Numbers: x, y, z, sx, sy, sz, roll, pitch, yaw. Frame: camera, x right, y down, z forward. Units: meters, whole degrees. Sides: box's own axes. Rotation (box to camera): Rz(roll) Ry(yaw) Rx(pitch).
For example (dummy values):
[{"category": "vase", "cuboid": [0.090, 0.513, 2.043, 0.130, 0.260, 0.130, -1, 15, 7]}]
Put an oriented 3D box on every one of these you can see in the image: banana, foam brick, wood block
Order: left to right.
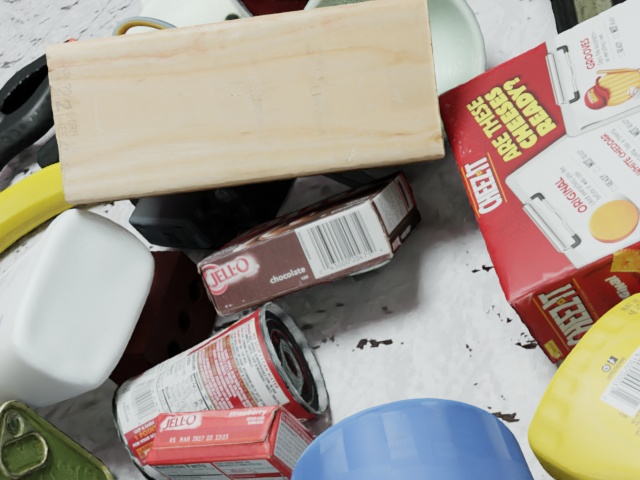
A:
[{"category": "banana", "cuboid": [-0.230, -0.016, 0.833, 0.198, 0.037, 0.070, -36, 51, 4]}, {"category": "foam brick", "cuboid": [-0.103, 0.052, 0.672, 0.051, 0.053, 0.078, -6, 53, 32]}, {"category": "wood block", "cuboid": [-0.039, -0.077, 0.610, 0.206, 0.090, 0.091, -7, 3, 3]}]

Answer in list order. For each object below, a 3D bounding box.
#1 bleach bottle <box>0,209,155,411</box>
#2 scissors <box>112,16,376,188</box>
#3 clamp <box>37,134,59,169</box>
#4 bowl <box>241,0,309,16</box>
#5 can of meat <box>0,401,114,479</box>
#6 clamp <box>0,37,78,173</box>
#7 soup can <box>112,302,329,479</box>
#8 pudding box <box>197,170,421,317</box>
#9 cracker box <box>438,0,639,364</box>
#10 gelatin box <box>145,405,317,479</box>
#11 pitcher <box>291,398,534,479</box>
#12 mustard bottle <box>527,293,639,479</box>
[{"category": "bleach bottle", "cuboid": [-0.199, 0.065, 0.673, 0.251, 0.068, 0.102, -25, 40, 50]}, {"category": "scissors", "cuboid": [-0.059, -0.058, 0.669, 0.096, 0.202, 0.016, -49, 1, 8]}, {"category": "clamp", "cuboid": [-0.168, -0.104, 0.834, 0.120, 0.039, 0.172, -63, 22, -12]}, {"category": "bowl", "cuboid": [0.007, -0.187, 0.771, 0.162, 0.055, 0.162, -4, 37, 3]}, {"category": "can of meat", "cuboid": [-0.182, 0.146, 0.610, 0.084, 0.102, 0.057, -22, 42, 22]}, {"category": "clamp", "cuboid": [-0.273, -0.086, 0.909, 0.210, 0.036, 0.165, -39, 39, 9]}, {"category": "soup can", "cuboid": [-0.056, 0.088, 0.596, 0.102, 0.068, 0.068, -28, 43, 12]}, {"category": "pudding box", "cuboid": [-0.004, 0.001, 0.625, 0.114, 0.039, 0.090, -18, 10, 20]}, {"category": "cracker box", "cuboid": [0.183, -0.053, 0.546, 0.214, 0.072, 0.164, -27, 42, 15]}, {"category": "gelatin box", "cuboid": [-0.032, 0.115, 0.540, 0.073, 0.089, 0.030, -9, 52, 29]}, {"category": "pitcher", "cuboid": [0.043, 0.182, 0.397, 0.145, 0.149, 0.243, -37, 37, 21]}, {"category": "mustard bottle", "cuboid": [0.184, 0.094, 0.428, 0.096, 0.058, 0.192, -47, 42, -15]}]
